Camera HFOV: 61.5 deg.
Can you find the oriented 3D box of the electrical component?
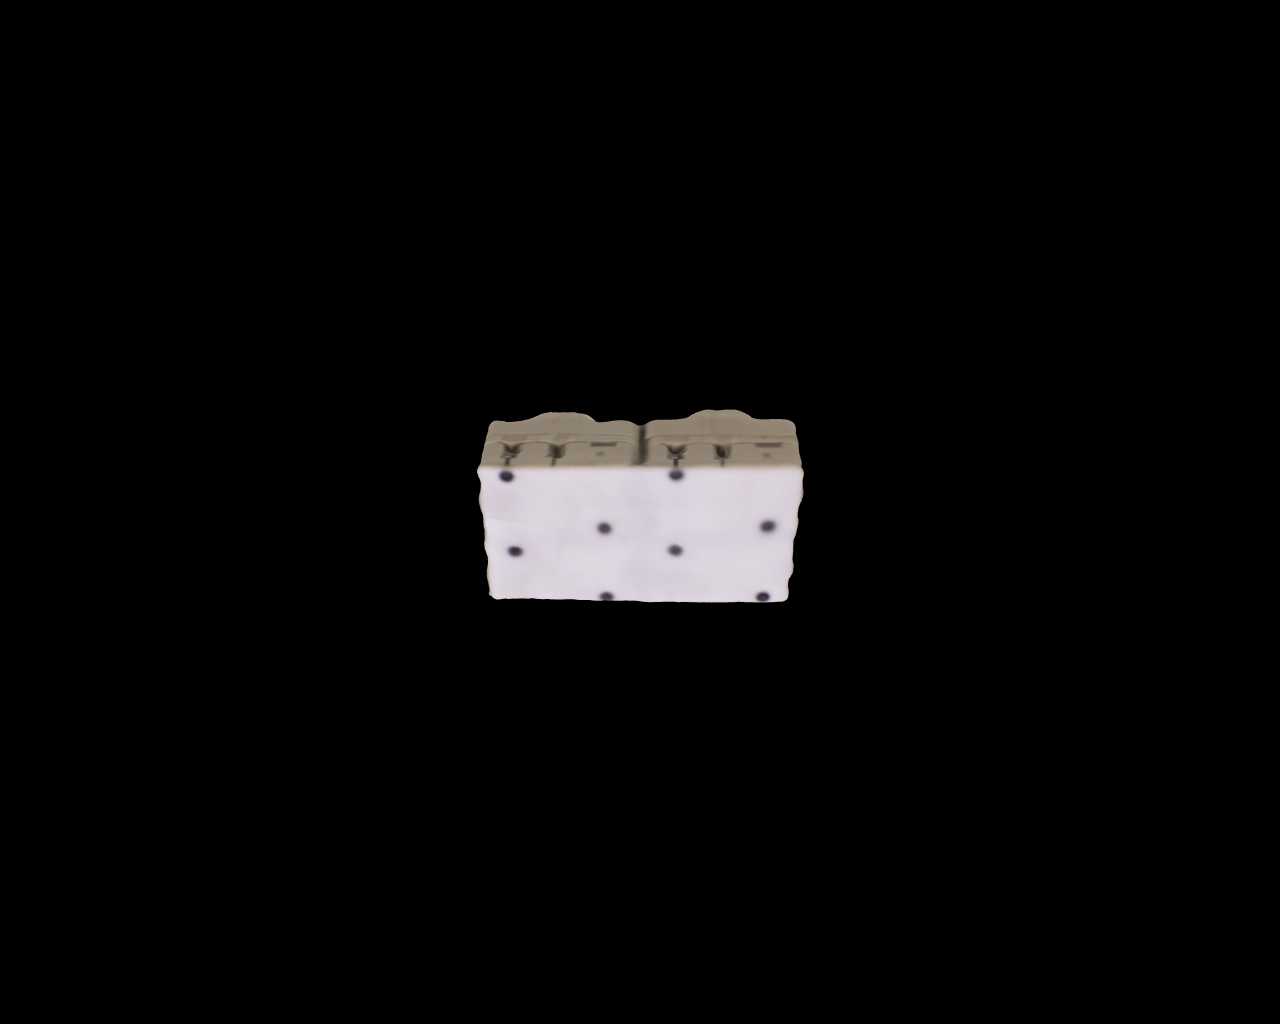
[{"bbox_3d":[0.001,-0.003,0.650,0.186,0.105,0.060,0,37,0],"label":"electrical component"}]
